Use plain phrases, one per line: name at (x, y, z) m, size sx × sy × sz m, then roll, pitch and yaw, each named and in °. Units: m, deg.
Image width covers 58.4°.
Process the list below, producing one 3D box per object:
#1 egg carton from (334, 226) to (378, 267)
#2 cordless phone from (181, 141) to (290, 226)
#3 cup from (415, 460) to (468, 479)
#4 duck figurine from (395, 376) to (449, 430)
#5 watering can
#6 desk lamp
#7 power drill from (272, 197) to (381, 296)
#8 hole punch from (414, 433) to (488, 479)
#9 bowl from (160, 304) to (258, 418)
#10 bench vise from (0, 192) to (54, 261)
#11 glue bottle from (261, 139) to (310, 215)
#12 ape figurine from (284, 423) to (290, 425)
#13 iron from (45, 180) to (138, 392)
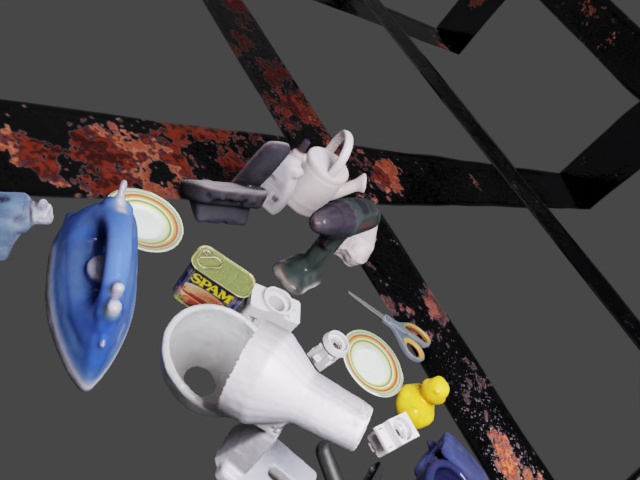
egg carton at (0.065, -0.014, 1.198) m, size 0.107 × 0.069 × 0.150 m, roll 32°, pitch 36°, yaw -13°
cordless phone at (-0.146, -0.117, 1.006) m, size 0.148 × 0.184 × 0.094 m, roll -2°, pitch 53°, yaw -45°
cup at (0.157, 0.387, 0.832) m, size 0.118 × 0.094 × 0.091 m, roll -18°, pitch 65°, yaw -51°
duck figurine at (0.184, 0.272, 0.988) m, size 0.077 × 0.086 × 0.105 m, roll 48°, pitch 35°, yaw 10°
watering can at (0.016, -0.144, 1.182) m, size 0.173 × 0.193 × 0.100 m, roll 8°, pitch 46°, yaw -38°
desk lamp at (-0.046, 0.225, 0.708) m, size 0.203 × 0.213 × 0.118 m, roll 40°, pitch 35°, yaw -2°
power drill at (0.009, 0.004, 1.004) m, size 0.075 × 0.208 × 0.230 m, roll 49°, pitch 35°, yaw 11°
hole punch at (0.221, 0.366, 0.919) m, size 0.108 × 0.091 × 0.101 m, roll 48°, pitch 35°, yaw 10°
bowl at (-0.149, 0.175, 0.784) m, size 0.168 × 0.074 × 0.167 m, roll 26°, pitch 38°, yaw -21°
bench vise at (-0.422, -0.077, 0.668) m, size 0.208 × 0.219 × 0.121 m, roll -4°, pitch 54°, yaw -46°
glue bottle at (-0.067, -0.130, 1.106) m, size 0.078 × 0.173 × 0.037 m, roll 45°, pitch 35°, yaw 5°
ape figurine at (-0.035, 0.220, 0.830) m, size 0.078 × 0.092 × 0.076 m, roll 47°, pitch 35°, yaw 8°
iron at (-0.276, 0.048, 0.741) m, size 0.119 × 0.141 × 0.258 m, roll 14°, pitch 43°, yaw -33°
